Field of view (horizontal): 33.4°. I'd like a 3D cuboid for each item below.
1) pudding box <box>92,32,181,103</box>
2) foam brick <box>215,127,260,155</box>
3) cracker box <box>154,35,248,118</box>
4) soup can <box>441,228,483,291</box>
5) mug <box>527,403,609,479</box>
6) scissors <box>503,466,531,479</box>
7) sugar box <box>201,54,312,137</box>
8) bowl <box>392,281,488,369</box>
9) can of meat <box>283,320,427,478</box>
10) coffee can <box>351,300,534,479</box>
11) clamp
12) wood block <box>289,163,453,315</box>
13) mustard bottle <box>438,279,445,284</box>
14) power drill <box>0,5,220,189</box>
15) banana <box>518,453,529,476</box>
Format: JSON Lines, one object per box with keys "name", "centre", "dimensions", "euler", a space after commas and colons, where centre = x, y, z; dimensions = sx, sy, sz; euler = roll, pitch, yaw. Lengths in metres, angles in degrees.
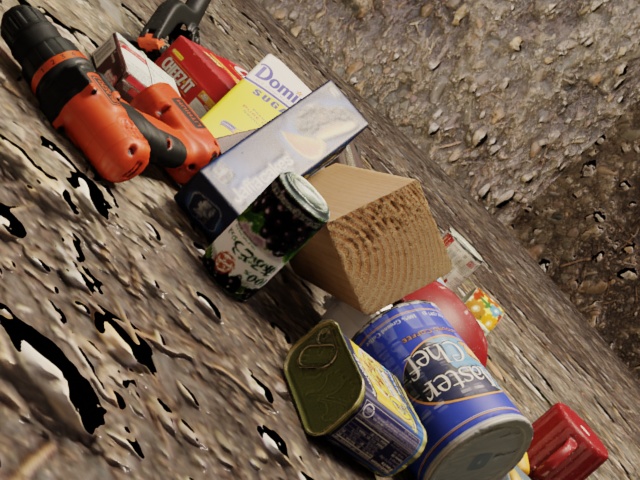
{"name": "pudding box", "centre": [-0.184, -0.157, 1.097], "dimensions": [0.090, 0.039, 0.113], "euler": [39, 15, -33]}
{"name": "foam brick", "centre": [-0.074, -0.072, 1.034], "dimensions": [0.078, 0.051, 0.053], "euler": [-17, 76, -38]}
{"name": "cracker box", "centre": [-0.100, -0.153, 1.293], "dimensions": [0.164, 0.072, 0.213], "euler": [48, 11, 10]}
{"name": "soup can", "centre": [0.166, 0.041, 1.476], "dimensions": [0.068, 0.102, 0.068], "euler": [42, 12, -11]}
{"name": "mug", "centre": [0.260, 0.235, 1.175], "dimensions": [0.093, 0.081, 0.117], "euler": [48, 12, 15]}
{"name": "scissors", "centre": [0.190, 0.221, 1.094], "dimensions": [0.096, 0.016, 0.202], "euler": [41, 19, -36]}
{"name": "sugar box", "centre": [-0.069, -0.120, 1.134], "dimensions": [0.093, 0.048, 0.176], "euler": [43, 47, -7]}
{"name": "bowl", "centre": [0.119, 0.093, 1.085], "dimensions": [0.162, 0.055, 0.162], "euler": [50, -13, 16]}
{"name": "can of meat", "centre": [0.027, 0.122, 0.810], "dimensions": [0.083, 0.057, 0.102], "euler": [40, 13, -32]}
{"name": "coffee can", "centre": [0.096, 0.134, 0.892], "dimensions": [0.102, 0.103, 0.140], "euler": [32, 18, -50]}
{"name": "clamp", "centre": [-0.171, -0.250, 1.358], "dimensions": [0.036, 0.164, 0.209], "euler": [7, 24, 17]}
{"name": "wood block", "centre": [0.028, -0.007, 0.982], "dimensions": [0.090, 0.090, 0.206], "euler": [66, -13, -15]}
{"name": "mustard bottle", "centre": [0.136, 0.076, 1.357], "dimensions": [0.096, 0.058, 0.192], "euler": [26, 20, -30]}
{"name": "power drill", "centre": [-0.178, -0.117, 0.929], "dimensions": [0.184, 0.057, 0.187], "euler": [53, 16, 17]}
{"name": "banana", "centre": [0.164, 0.177, 1.167], "dimensions": [0.198, 0.037, 0.069], "euler": [47, 30, 18]}
